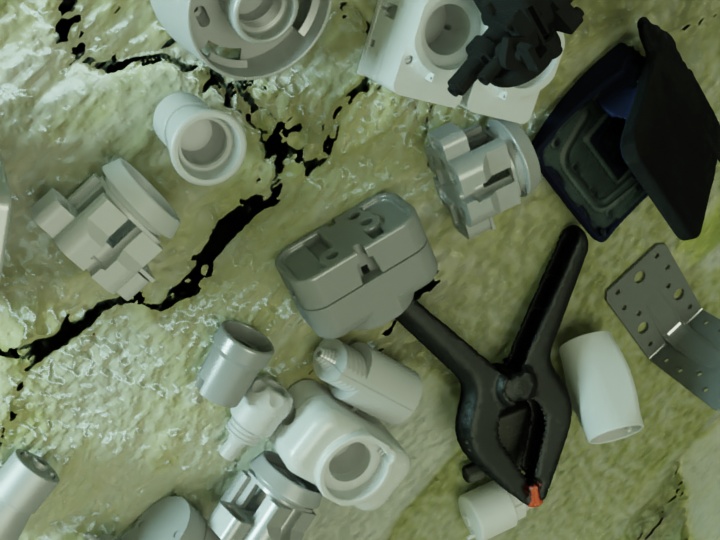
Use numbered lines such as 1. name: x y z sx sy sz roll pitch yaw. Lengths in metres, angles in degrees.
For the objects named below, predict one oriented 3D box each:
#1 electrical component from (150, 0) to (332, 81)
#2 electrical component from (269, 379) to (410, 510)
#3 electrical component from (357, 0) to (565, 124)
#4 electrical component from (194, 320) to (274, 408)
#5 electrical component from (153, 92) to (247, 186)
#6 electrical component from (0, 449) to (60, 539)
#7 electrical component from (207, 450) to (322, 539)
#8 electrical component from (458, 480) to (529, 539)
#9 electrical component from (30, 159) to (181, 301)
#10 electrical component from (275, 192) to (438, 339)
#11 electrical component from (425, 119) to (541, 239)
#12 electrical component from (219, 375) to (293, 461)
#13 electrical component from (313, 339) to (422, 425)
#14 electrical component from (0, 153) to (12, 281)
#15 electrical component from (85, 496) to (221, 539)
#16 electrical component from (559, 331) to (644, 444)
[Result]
1. electrical component: -0.067 -0.162 0.619 0.099 0.064 0.099 -19 133 -22
2. electrical component: -0.014 0.127 0.765 0.095 0.059 0.053 36 94 -33
3. electrical component: 0.082 -0.193 0.664 0.105 0.060 0.186 8 109 -28
4. electrical component: -0.085 0.063 0.714 0.040 0.040 0.046 21 108 -32
5. electrical component: -0.097 -0.080 0.627 0.044 0.065 0.044 -10 117 -21
6. electrical component: -0.224 0.147 0.685 0.044 0.044 0.065 39 88 -33
7. electrical component: -0.063 0.165 0.758 0.057 0.058 0.078 -57 142 3
8. electrical component: 0.116 0.188 0.866 0.078 0.040 0.040 -21 120 -16
9. electrical component: -0.144 -0.028 0.634 0.057 0.058 0.078 -43 123 1
10. electrical component: 0.000 0.000 0.717 0.095 0.054 0.059 -31 122 -10
11. electrical component: 0.084 -0.068 0.725 0.057 0.058 0.078 -26 121 -10
12. electrical component: -0.075 0.104 0.740 0.035 0.035 0.061 31 100 -33
13. electrical component: 0.000 0.074 0.757 0.081 0.043 0.043 31 97 -33
14. electrical component: -0.225 -0.010 0.572 0.056 0.108 0.108 6 110 -25
15. electrical component: -0.169 0.205 0.730 0.138 0.052 0.073 -40 123 -4
16. electrical component: 0.186 0.098 0.844 0.043 0.077 0.079 -13 157 -3
